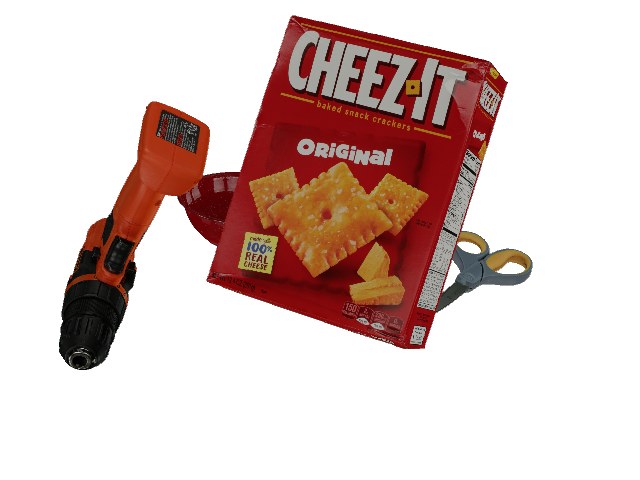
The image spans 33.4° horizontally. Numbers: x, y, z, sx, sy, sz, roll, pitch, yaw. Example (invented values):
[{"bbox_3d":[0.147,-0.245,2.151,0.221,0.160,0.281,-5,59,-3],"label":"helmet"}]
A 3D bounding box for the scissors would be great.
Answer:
[{"bbox_3d":[0.132,0.029,1.042,0.201,0.016,0.096,-13,39,-44],"label":"scissors"}]

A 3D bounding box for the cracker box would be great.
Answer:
[{"bbox_3d":[0.026,-0.044,0.797,0.164,0.214,0.072,17,0,20],"label":"cracker box"}]

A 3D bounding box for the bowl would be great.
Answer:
[{"bbox_3d":[-0.097,-0.031,1.319,0.162,0.055,0.162,5,25,-2],"label":"bowl"}]

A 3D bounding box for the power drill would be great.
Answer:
[{"bbox_3d":[-0.157,-0.007,0.872,0.057,0.188,0.184,24,30,-18],"label":"power drill"}]
